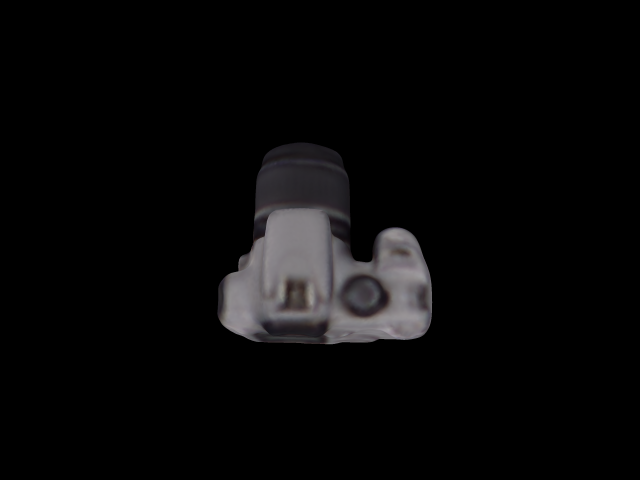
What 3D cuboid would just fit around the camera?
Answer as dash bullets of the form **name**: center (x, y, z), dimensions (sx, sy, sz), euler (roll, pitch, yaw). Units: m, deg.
- **camera**: center (0.004, 0.001, 0.400), dimensions (0.143, 0.101, 0.137), euler (0, 74, 0)
